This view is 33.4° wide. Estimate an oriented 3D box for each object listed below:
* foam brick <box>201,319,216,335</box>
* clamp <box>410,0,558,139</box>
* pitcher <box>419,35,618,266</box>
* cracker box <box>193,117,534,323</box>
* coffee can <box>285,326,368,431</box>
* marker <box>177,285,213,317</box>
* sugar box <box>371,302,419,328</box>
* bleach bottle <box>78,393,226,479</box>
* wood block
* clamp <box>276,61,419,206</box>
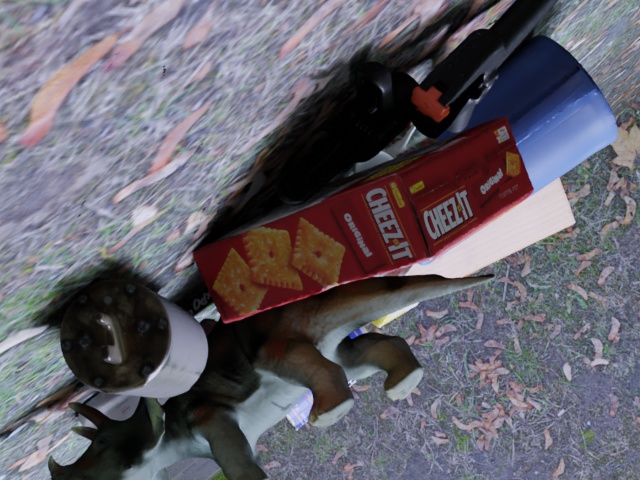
[{"bbox_3d":[-0.127,0.127,1.125,0.078,0.053,0.051,-42,171,3],"label":"foam brick"},{"bbox_3d":[0.115,-0.123,0.845,0.209,0.036,0.165,-41,167,-51],"label":"clamp"},{"bbox_3d":[0.165,-0.086,1.063,0.243,0.145,0.149,-37,135,-2],"label":"pitcher"},{"bbox_3d":[0.033,-0.013,0.821,0.214,0.072,0.163,-19,-173,41],"label":"cracker box"},{"bbox_3d":[-0.006,0.150,1.311,0.140,0.103,0.103,-38,171,-8],"label":"coffee can"},{"bbox_3d":[-0.103,0.052,0.956,0.121,0.020,0.020,-35,170,-30],"label":"marker"},{"bbox_3d":[0.107,0.049,1.343,0.093,0.048,0.176,-58,169,15],"label":"sugar box"},{"bbox_3d":[-0.121,0.238,1.043,0.102,0.251,0.068,-37,170,-20],"label":"bleach bottle"},{"bbox_3d":[0.163,-0.027,1.185,0.206,0.090,0.091,-26,-143,5],"label":"wood block"},{"bbox_3d":[0.028,-0.079,0.791,0.120,0.039,0.171,-45,170,18],"label":"clamp"}]
